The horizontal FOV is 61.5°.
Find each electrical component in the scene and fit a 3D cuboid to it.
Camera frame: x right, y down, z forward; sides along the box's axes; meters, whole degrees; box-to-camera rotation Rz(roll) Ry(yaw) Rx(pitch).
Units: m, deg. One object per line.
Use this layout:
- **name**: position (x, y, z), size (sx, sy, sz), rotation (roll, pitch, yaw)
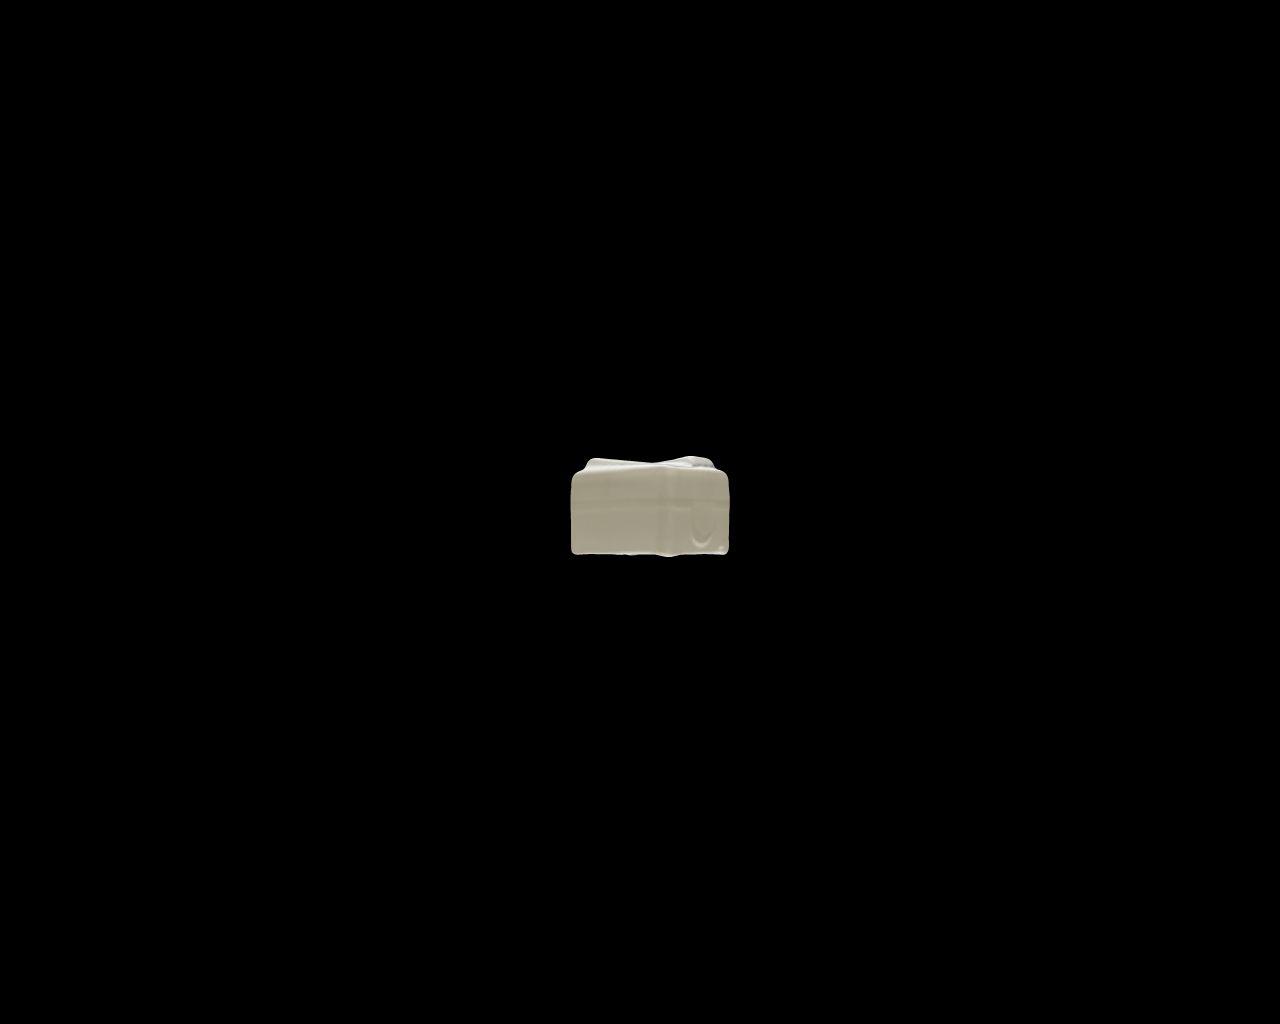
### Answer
- **electrical component**: position (0.001, -0.003, 0.650), size (0.096, 0.061, 0.062), rotation (-2, -3, 40)
